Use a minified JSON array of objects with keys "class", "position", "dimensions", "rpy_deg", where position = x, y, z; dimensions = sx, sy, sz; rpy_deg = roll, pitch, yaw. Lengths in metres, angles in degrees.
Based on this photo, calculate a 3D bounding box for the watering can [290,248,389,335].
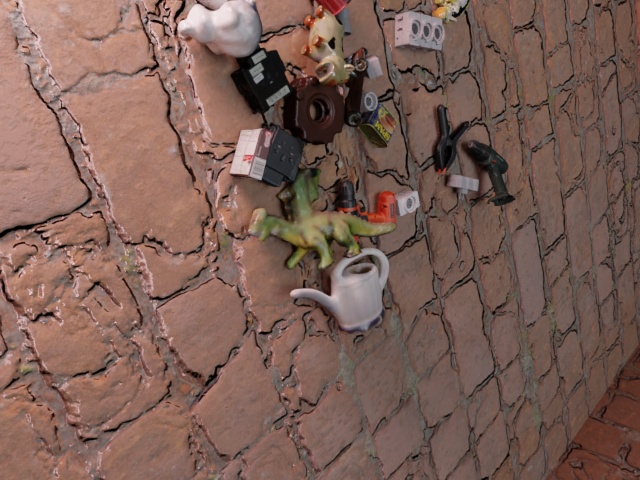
[{"class":"watering can","position":[0.068,0.154,1.378],"dimensions":[0.351,0.221,0.104],"rpy_deg":[-24,22,-37]}]

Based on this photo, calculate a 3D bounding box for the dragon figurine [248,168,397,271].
[{"class":"dragon figurine","position":[0.004,-0.065,1.293],"dimensions":[0.414,0.241,0.122],"rpy_deg":[-23,12,-28]}]

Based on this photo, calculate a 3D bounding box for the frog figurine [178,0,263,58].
[{"class":"frog figurine","position":[-0.204,-0.435,1.063],"dimensions":[0.161,0.122,0.136],"rpy_deg":[-26,5,-36]}]
